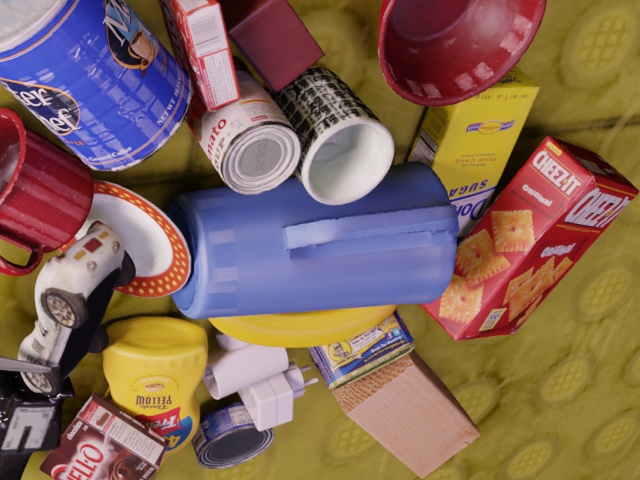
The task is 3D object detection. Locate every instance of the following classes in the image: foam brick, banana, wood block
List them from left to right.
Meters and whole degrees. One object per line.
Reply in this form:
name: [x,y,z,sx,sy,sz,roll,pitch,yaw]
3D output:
foam brick: [-0.043,-0.163,0.823,0.051,0.053,0.078,-38,139,4]
banana: [-0.027,0.072,1.011,0.197,0.037,0.070,9,123,-14]
wood block: [0.088,0.175,1.190,0.091,0.090,0.206,-39,139,4]

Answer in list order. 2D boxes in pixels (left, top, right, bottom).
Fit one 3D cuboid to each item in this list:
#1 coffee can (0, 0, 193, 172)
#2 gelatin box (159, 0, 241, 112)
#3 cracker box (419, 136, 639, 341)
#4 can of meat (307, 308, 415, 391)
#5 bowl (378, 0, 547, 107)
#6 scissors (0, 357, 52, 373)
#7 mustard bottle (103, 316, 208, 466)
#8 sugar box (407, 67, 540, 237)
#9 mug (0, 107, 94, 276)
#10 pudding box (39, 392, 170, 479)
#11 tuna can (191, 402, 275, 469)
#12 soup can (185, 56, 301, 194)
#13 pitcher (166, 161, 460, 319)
coffee can: [-0.168,-0.127,0.736,0.103,0.103,0.140,-38,138,3]
gelatin box: [-0.092,-0.150,0.787,0.030,0.073,0.089,-23,138,-13]
cracker box: [0.217,0.005,1.100,0.214,0.072,0.163,-52,154,19]
can of meat: [0.034,0.093,1.070,0.102,0.084,0.057,-27,167,-8]
bowl: [0.108,-0.194,0.890,0.162,0.055,0.162,-18,135,-19]
scissors: [-0.328,0.105,0.856,0.201,0.016,0.096,23,114,-19]
mustard bottle: [-0.164,0.160,1.033,0.096,0.058,0.192,1,130,-13]
sugar box: [0.134,-0.079,1.019,0.093,0.048,0.176,-6,130,-29]
mug: [-0.223,-0.029,0.788,0.093,0.117,0.081,-18,151,27]
pudding box: [-0.205,0.206,1.013,0.090,0.039,0.114,34,129,-7]
tuna can: [-0.093,0.207,1.130,0.086,0.034,0.086,-17,147,-12]
soup can: [-0.065,-0.091,0.837,0.068,0.102,0.068,-18,136,-18]
pitcher: [-0.006,0.001,0.935,0.242,0.145,0.149,-6,131,-25]
